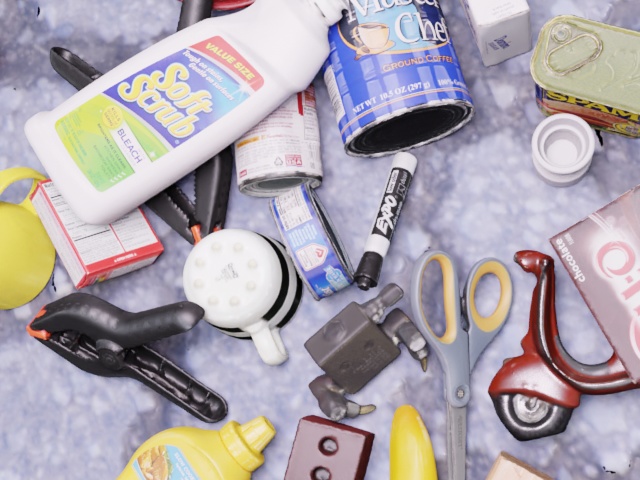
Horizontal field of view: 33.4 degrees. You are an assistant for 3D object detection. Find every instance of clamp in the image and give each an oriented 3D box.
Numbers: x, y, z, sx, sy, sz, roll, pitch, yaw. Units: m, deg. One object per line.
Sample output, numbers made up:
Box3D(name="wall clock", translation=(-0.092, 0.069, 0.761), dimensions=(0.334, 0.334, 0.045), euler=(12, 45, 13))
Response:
Box3D(name="clamp", translation=(-0.148, 0.089, 0.832), dimensions=(0.172, 0.039, 0.120), euler=(6, 126, 30))
Box3D(name="clamp", translation=(-0.117, -0.099, 0.848), dimensions=(0.165, 0.036, 0.210), euler=(-28, 85, 28))

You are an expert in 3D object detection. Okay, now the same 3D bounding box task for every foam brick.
Box3D(name="foam brick", translation=(0.005, 0.174, 0.794), dimensions=(0.053, 0.051, 0.078), euler=(13, 84, 13))

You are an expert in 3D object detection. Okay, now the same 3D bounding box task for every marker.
Box3D(name="marker", translation=(0.049, -0.014, 0.807), dimensions=(0.020, 0.020, 0.121), euler=(13, 60, 13))

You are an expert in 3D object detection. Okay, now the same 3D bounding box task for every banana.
Box3D(name="banana", translation=(0.051, 0.221, 0.776), dimensions=(0.070, 0.037, 0.198), euler=(16, 82, 37))

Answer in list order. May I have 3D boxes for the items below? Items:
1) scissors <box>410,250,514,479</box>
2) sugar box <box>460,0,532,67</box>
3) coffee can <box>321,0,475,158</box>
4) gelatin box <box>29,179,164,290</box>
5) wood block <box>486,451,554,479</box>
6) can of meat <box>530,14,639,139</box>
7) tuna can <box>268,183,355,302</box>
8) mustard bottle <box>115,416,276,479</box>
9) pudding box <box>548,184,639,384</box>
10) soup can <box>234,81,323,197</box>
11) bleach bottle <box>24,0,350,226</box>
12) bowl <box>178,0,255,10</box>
Box3D(name="scissors", translation=(0.116, 0.100, 0.795), dimensions=(0.096, 0.016, 0.202), euler=(-19, 101, -26))
Box3D(name="sugar box", translation=(0.112, -0.229, 0.814), dimensions=(0.048, 0.093, 0.176), euler=(-18, 78, 9))
Box3D(name="coffee can", translation=(0.048, -0.146, 0.809), dimensions=(0.103, 0.102, 0.140), euler=(-18, 78, 8))
Box3D(name="gelatin box", translation=(-0.179, -0.013, 0.852), dimensions=(0.089, 0.073, 0.030), euler=(58, 138, 13))
Box3D(name="wood block", translation=(0.117, 0.260, 0.738), dimensions=(0.091, 0.090, 0.206), euler=(28, 87, 13))
Box3D(name="can of meat", translation=(0.207, -0.116, 0.781), dimensions=(0.102, 0.084, 0.057), euler=(18, 85, 14))
Box3D(name="tuna can", translation=(-0.005, 0.001, 0.806), dimensions=(0.034, 0.086, 0.086), euler=(-26, 77, 5))
Box3D(name="mustard bottle", translation=(-0.112, 0.199, 0.810), dimensions=(0.191, 0.058, 0.096), euler=(-39, 77, 4))
Box3D(name="pudding box", translation=(0.218, 0.025, 0.700), dimensions=(0.090, 0.039, 0.113), euler=(-32, 72, 15))
Box3D(name="soup can", translation=(-0.035, -0.090, 0.836), dimensions=(0.068, 0.068, 0.102), euler=(-8, 80, 10))
Box3D(name="bleach bottle", translation=(-0.092, -0.115, 0.786), dimensions=(0.251, 0.068, 0.102), euler=(-33, 87, 16))
Box3D(name="bowl", translation=(-0.069, -0.257, 0.875), dimensions=(0.162, 0.055, 0.162), euler=(-2, 81, 11))
